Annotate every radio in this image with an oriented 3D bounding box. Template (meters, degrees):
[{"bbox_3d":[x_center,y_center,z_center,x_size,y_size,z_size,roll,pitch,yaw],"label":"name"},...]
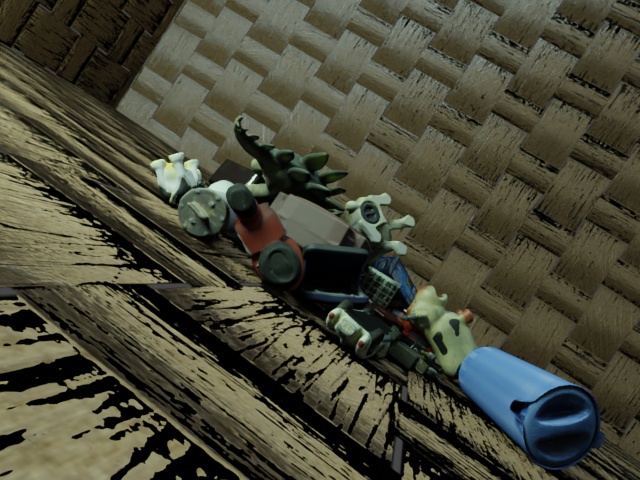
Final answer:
[{"bbox_3d":[-0.164,-0.086,1.287,0.131,0.073,0.229,28,-20,30],"label":"radio"}]

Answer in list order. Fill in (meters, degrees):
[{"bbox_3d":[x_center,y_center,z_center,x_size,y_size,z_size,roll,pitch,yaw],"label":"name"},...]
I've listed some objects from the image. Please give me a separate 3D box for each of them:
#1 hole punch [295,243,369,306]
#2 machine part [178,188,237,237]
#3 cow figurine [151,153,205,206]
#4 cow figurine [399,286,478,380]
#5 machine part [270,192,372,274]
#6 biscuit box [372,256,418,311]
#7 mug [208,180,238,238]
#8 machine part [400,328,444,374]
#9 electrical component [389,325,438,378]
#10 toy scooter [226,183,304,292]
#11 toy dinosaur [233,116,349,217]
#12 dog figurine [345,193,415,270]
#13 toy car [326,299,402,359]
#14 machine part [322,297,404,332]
[{"bbox_3d":[0.018,0.071,0.873,0.142,0.092,0.115,3,-24,-10],"label":"hole punch"},{"bbox_3d":[-0.177,-0.044,0.886,0.079,0.079,0.243,33,1,-3],"label":"machine part"},{"bbox_3d":[-0.263,-0.107,1.048,0.167,0.068,0.098,14,59,-84],"label":"cow figurine"},{"bbox_3d":[0.244,0.184,1.076,0.085,0.127,0.195,137,-68,-77],"label":"cow figurine"},{"bbox_3d":[-0.002,-0.003,1.046,0.202,0.087,0.201,28,-7,16],"label":"machine part"},{"bbox_3d":[0.188,0.124,1.289,0.063,0.059,0.202,-3,-46,37],"label":"biscuit box"},{"bbox_3d":[-0.178,-0.062,1.080,0.107,0.081,0.109,51,-22,26],"label":"mug"},{"bbox_3d":[0.174,0.205,1.030,0.084,0.039,0.139,26,7,-33],"label":"machine part"},{"bbox_3d":[0.153,0.190,0.914,0.102,0.045,0.078,35,4,34],"label":"electrical component"},{"bbox_3d":[-0.088,-0.004,0.843,0.183,0.075,0.135,60,-6,-2],"label":"toy scooter"},{"bbox_3d":[-0.059,-0.127,1.104,0.199,0.105,0.471,-4,-18,33],"label":"toy dinosaur"},{"bbox_3d":[0.087,-0.010,1.174,0.172,0.121,0.190,42,-35,-13],"label":"dog figurine"},{"bbox_3d":[0.065,0.133,0.778,0.074,0.056,0.201,41,6,22],"label":"toy car"},{"bbox_3d":[0.073,0.129,1.004,0.179,0.056,0.179,34,2,-1],"label":"machine part"}]
